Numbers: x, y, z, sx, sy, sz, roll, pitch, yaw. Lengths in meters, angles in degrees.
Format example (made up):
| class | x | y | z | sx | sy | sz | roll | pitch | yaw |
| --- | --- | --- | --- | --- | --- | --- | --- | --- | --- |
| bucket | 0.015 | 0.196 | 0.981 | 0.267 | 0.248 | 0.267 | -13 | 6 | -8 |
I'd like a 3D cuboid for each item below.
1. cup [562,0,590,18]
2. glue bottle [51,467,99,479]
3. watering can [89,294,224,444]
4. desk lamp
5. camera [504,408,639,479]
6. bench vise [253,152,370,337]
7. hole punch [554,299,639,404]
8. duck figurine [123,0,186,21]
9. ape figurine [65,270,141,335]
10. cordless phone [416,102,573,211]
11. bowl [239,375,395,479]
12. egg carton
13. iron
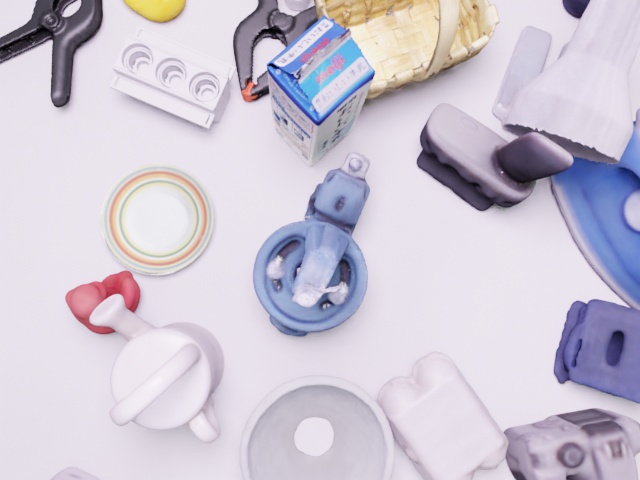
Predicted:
| class | x | y | z | sx | sy | sz | roll | pitch | yaw |
| --- | --- | --- | --- | --- | --- | --- | --- | --- | --- |
| cup | 0.337 | -0.329 | 0.704 | 0.091 | 0.095 | 0.118 | -16 | 86 | -5 |
| glue bottle | -0.259 | 0.280 | 0.572 | 0.078 | 0.173 | 0.037 | 27 | 84 | -1 |
| watering can | -0.164 | 0.134 | 0.580 | 0.173 | 0.194 | 0.101 | 30 | 84 | -1 |
| desk lamp | 0.269 | -0.173 | 0.626 | 0.118 | 0.213 | 0.203 | 20 | 84 | -2 |
| camera | 0.300 | 0.274 | 0.647 | 0.143 | 0.100 | 0.137 | -10 | 86 | -5 |
| bench vise | -0.007 | 0.001 | 0.589 | 0.121 | 0.219 | 0.207 | 5 | 85 | -3 |
| hole punch | 0.341 | 0.130 | 0.667 | 0.101 | 0.091 | 0.109 | 17 | 84 | -2 |
| duck figurine | -0.205 | -0.315 | 0.670 | 0.077 | 0.086 | 0.104 | -38 | 88 | -6 |
| ape figurine | -0.244 | 0.067 | 0.631 | 0.078 | 0.092 | 0.076 | 10 | 84 | -3 |
| cordless phone | 0.190 | -0.106 | 0.629 | 0.147 | 0.185 | 0.094 | 32 | 84 | 0 |
| bowl | -0.004 | 0.231 | 0.643 | 0.167 | 0.074 | 0.167 | 0 | 85 | -4 |
| egg carton | 0.139 | 0.211 | 0.657 | 0.107 | 0.069 | 0.150 | -36 | 88 | -6 |
| iron | 0.374 | -0.027 | 0.657 | 0.118 | 0.141 | 0.258 | -23 | 87 | -5 |
